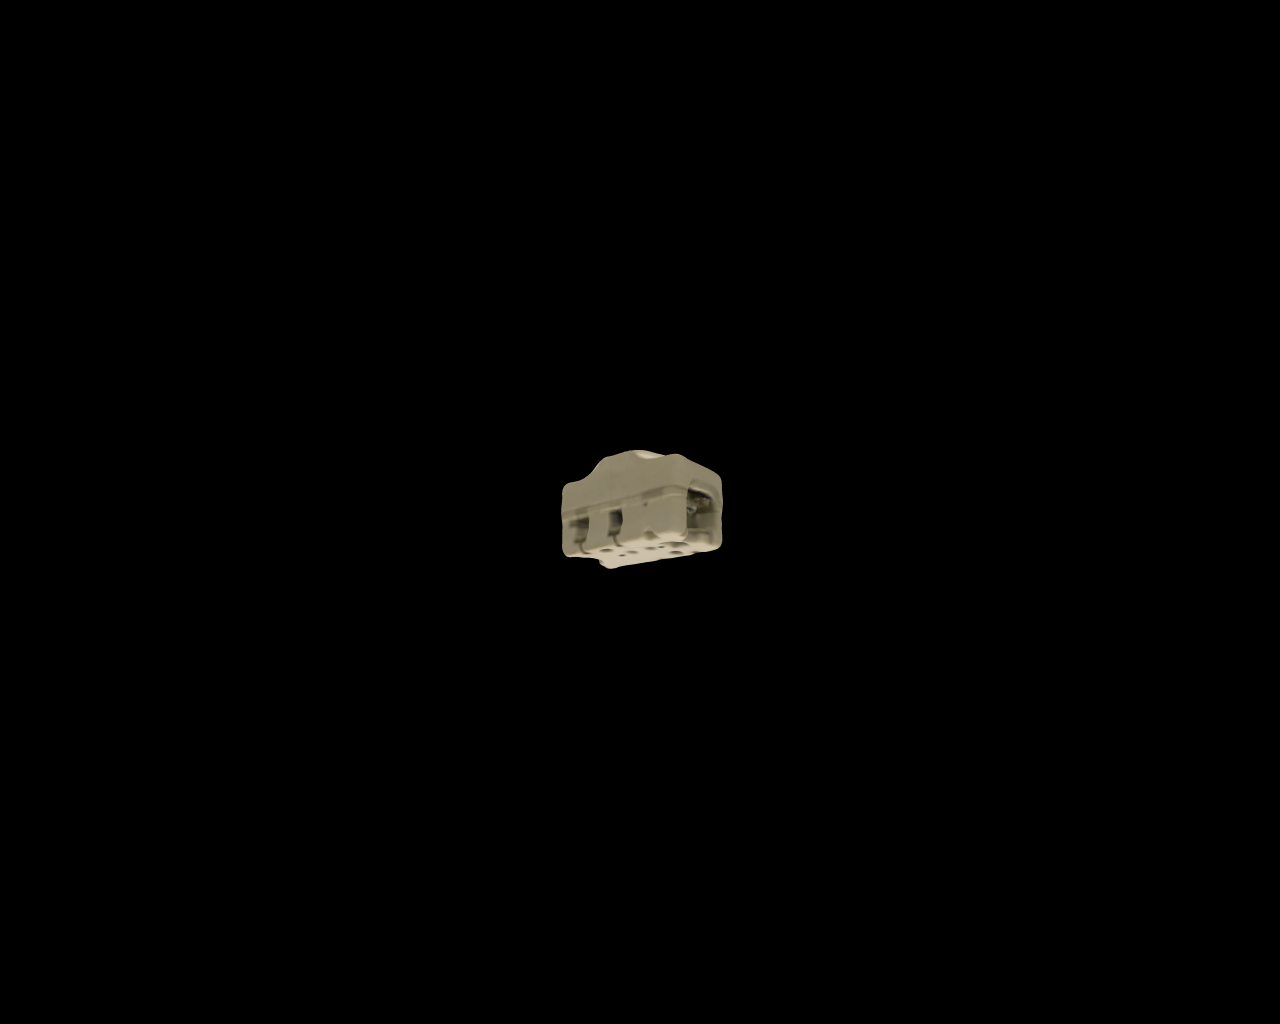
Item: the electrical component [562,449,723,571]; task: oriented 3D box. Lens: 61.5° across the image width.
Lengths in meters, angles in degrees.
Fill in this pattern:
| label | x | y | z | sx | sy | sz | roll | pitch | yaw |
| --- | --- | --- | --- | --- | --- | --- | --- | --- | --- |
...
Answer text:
| label | x | y | z | sx | sy | sz | roll | pitch | yaw |
| --- | --- | --- | --- | --- | --- | --- | --- | --- | --- |
| electrical component | 0.001 | -0.003 | 0.650 | 0.089 | 0.056 | 0.050 | -13 | -22 | 36 |
